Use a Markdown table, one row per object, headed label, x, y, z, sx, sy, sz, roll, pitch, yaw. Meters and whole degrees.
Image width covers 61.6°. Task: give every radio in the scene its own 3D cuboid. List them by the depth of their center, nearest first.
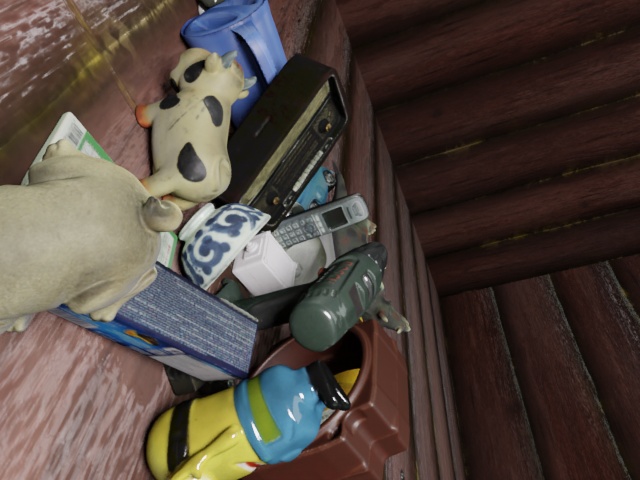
| label | x | y | z | sx | sy | sz | roll | pitch | yaw |
| --- | --- | --- | --- | --- | --- | --- | --- | --- | --- |
| radio | -0.052 | -0.128 | 0.751 | 0.073 | 0.229 | 0.131 | 33 | -6 | 26 |

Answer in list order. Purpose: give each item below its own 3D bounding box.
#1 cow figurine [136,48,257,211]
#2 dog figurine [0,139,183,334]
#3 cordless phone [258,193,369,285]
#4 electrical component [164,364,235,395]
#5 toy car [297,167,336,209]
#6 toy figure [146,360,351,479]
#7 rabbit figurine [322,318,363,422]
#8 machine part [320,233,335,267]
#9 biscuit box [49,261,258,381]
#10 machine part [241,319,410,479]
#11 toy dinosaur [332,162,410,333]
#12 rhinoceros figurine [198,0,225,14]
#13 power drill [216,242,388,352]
| label | x | y | z | sx | sy | sz | roll | pitch | yaw |
| --- | --- | --- | --- | --- | --- | --- | --- | --- | --- |
| cow figurine | -0.138 | -0.135 | 0.611 | 0.085 | 0.127 | 0.195 | 48 | 33 | -64 |
| dog figurine | -0.180 | 0.008 | 0.269 | 0.121 | 0.172 | 0.190 | 63 | 9 | -1 |
| cordless phone | -0.001 | -0.002 | 0.845 | 0.089 | 0.184 | 0.146 | -91 | 159 | -53 |
| electrical component | -0.126 | 0.117 | 0.564 | 0.078 | 0.045 | 0.102 | -24 | 99 | -75 |
| toy car | -0.047 | -0.085 | 0.949 | 0.103 | 0.109 | 0.162 | 43 | 39 | -18 |
| toy figure | -0.066 | 0.164 | 0.480 | 0.082 | 0.180 | 0.089 | 58 | 1 | -38 |
| rabbit figurine | 0.007 | 0.174 | 0.822 | 0.121 | 0.162 | 0.173 | 50 | 9 | -30 |
| machine part | -0.005 | 0.061 | 0.966 | 0.079 | 0.079 | 0.243 | 44 | 35 | -61 |
| biscuit box | -0.141 | 0.062 | 0.463 | 0.202 | 0.059 | 0.063 | 43 | 46 | -44 |
| machine part | -0.004 | 0.188 | 0.619 | 0.087 | 0.201 | 0.201 | 56 | 23 | -23 |
| toy dinosaur | 0.062 | 0.031 | 1.175 | 0.404 | 0.131 | 0.192 | 67 | 16 | -4 |
| rhinoceros figurine | -0.146 | -0.375 | 0.920 | 0.190 | 0.073 | 0.112 | 32 | 55 | -70 |
| power drill | -0.026 | 0.070 | 0.662 | 0.232 | 0.207 | 0.085 | -53 | 133 | -67 |
